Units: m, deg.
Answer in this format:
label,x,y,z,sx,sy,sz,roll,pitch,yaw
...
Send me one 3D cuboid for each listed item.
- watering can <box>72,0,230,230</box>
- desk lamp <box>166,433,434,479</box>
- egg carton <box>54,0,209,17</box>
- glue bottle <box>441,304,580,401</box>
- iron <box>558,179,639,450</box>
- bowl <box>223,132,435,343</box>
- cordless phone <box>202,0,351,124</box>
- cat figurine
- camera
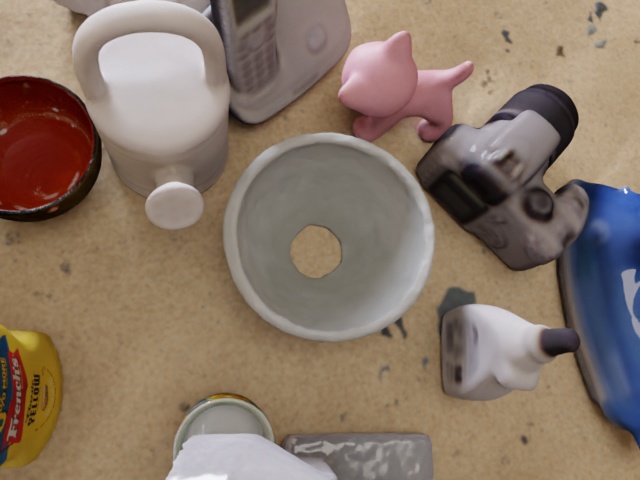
label,x,y,z,sx,sy,sz,roll,pitch,yaw
watering can,-0.111,-0.096,0.409,0.101,0.194,0.173,-31,84,-15
desk lamp,0.008,0.176,0.357,0.203,0.213,0.118,1,77,-10
egg carton,-0.158,-0.233,0.498,0.150,0.069,0.107,13,75,-7
glue bottle,0.137,0.081,0.425,0.037,0.173,0.078,6,76,-9
iron,0.290,0.049,0.477,0.119,0.141,0.258,-14,80,-13
bowl,0.004,0.002,0.470,0.167,0.074,0.167,2,76,-10
cordless phone,-0.032,-0.187,0.450,0.094,0.185,0.148,44,73,2
cat figurine,0.069,-0.134,0.492,0.128,0.117,0.067,-7,78,-12
camera,0.184,-0.068,0.506,0.143,0.100,0.137,45,73,2
